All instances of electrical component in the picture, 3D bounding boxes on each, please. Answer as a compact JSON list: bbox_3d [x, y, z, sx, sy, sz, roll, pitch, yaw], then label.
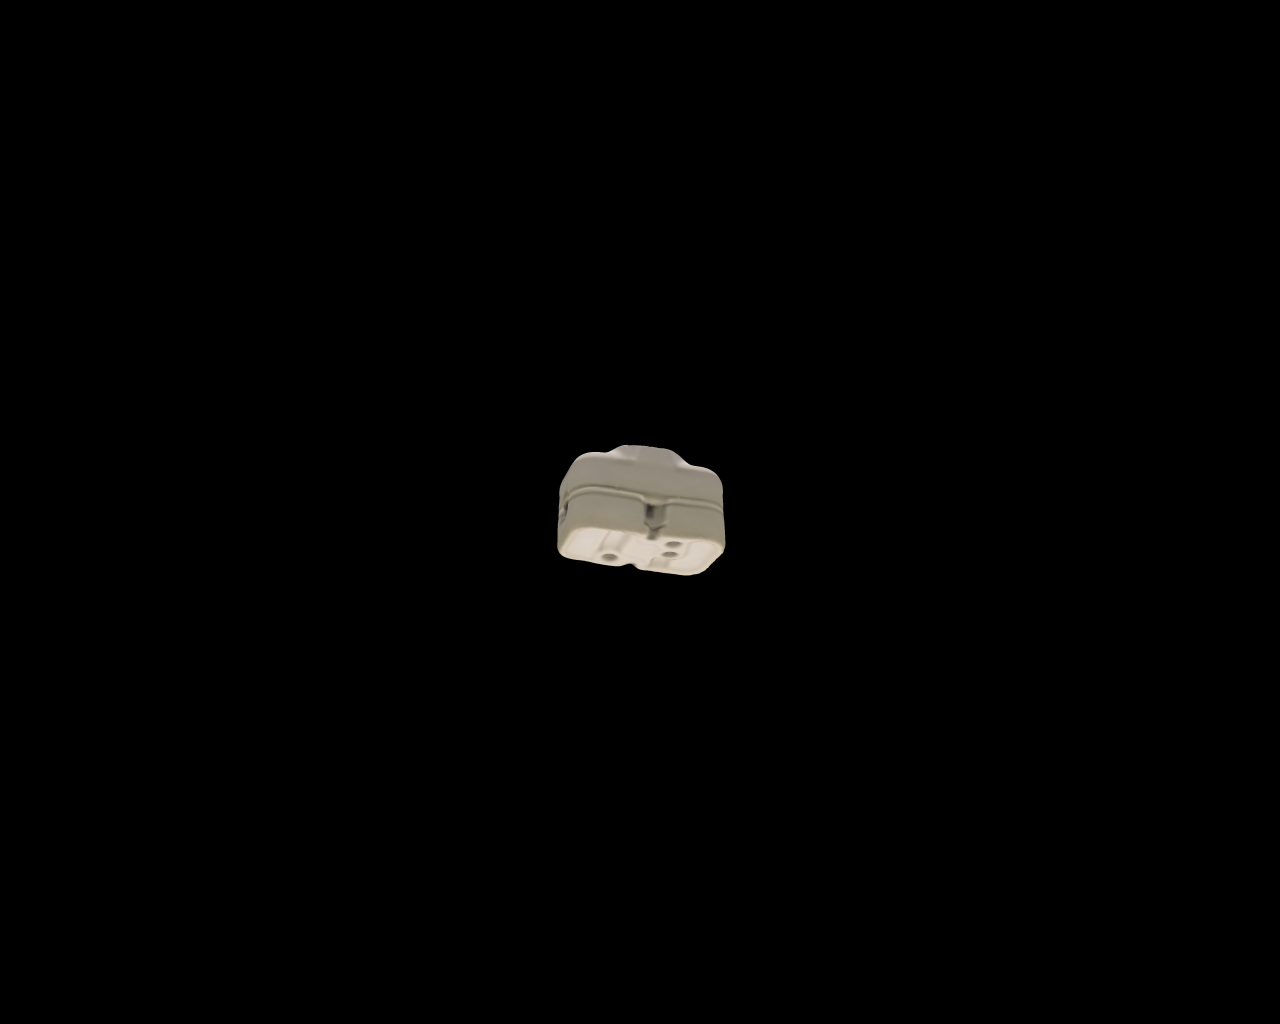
[{"bbox_3d":[0.001,-0.003,0.650,0.095,0.059,0.053,8,-28,-16],"label":"electrical component"}]
